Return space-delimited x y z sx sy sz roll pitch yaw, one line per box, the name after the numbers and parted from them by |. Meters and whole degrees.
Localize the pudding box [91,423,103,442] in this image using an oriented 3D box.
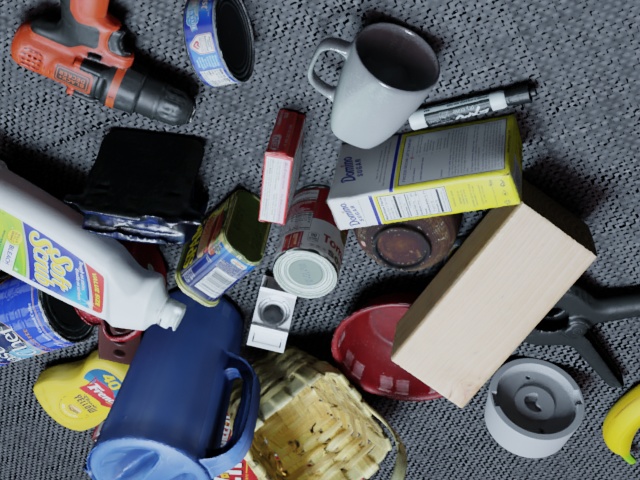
-0.233 0.268 1.424 0.090 0.039 0.113 -30 120 33 | pudding box

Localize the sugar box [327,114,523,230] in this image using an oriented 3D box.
0.101 -0.063 1.013 0.176 0.093 0.048 -10 128 21 | sugar box

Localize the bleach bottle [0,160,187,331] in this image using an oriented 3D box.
-0.252 0.017 1.103 0.251 0.068 0.103 28 122 3 | bleach bottle

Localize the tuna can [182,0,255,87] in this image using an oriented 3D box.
-0.090 -0.181 0.953 0.034 0.086 0.086 -6 130 19 | tuna can

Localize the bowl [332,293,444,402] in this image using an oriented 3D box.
0.096 0.110 1.196 0.162 0.055 0.162 6 133 7 | bowl

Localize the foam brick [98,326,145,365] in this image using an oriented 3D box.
-0.230 0.103 1.265 0.053 0.051 0.078 12 133 1 | foam brick

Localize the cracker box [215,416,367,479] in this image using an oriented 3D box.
-0.047 0.317 1.405 0.214 0.072 0.164 10 133 4 | cracker box

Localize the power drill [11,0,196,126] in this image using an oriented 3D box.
-0.182 -0.200 0.975 0.184 0.057 0.188 21 132 -7 | power drill

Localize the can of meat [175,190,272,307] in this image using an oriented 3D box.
-0.098 0.006 1.115 0.057 0.102 0.084 36 127 -21 | can of meat

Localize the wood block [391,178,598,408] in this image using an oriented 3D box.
0.169 0.051 1.057 0.091 0.090 0.206 35 112 -6 | wood block

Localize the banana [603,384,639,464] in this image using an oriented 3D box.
0.378 0.192 1.225 0.069 0.037 0.198 9 136 -18 | banana

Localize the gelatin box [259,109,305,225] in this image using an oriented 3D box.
-0.038 -0.072 1.049 0.030 0.073 0.089 11 133 3 | gelatin box

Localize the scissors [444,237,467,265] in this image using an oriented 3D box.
0.189 0.073 1.169 0.096 0.016 0.201 -8 130 18 | scissors

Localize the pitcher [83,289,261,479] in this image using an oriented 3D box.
-0.149 0.169 1.176 0.149 0.242 0.145 23 132 -9 | pitcher

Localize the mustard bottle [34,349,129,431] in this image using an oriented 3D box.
-0.261 0.178 1.336 0.192 0.058 0.096 -23 120 29 | mustard bottle

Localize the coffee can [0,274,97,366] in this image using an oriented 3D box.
-0.343 0.086 1.240 0.140 0.102 0.102 -17 126 25 | coffee can

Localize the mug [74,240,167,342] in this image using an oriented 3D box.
-0.221 0.054 1.182 0.082 0.117 0.093 -14 164 17 | mug

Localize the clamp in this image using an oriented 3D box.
0.281 0.079 1.135 0.209 0.036 0.165 21 131 -15 | clamp

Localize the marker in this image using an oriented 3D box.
0.143 -0.125 0.998 0.121 0.020 0.020 -11 128 21 | marker

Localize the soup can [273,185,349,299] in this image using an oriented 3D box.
-0.007 0.001 1.089 0.068 0.102 0.068 6 132 7 | soup can
